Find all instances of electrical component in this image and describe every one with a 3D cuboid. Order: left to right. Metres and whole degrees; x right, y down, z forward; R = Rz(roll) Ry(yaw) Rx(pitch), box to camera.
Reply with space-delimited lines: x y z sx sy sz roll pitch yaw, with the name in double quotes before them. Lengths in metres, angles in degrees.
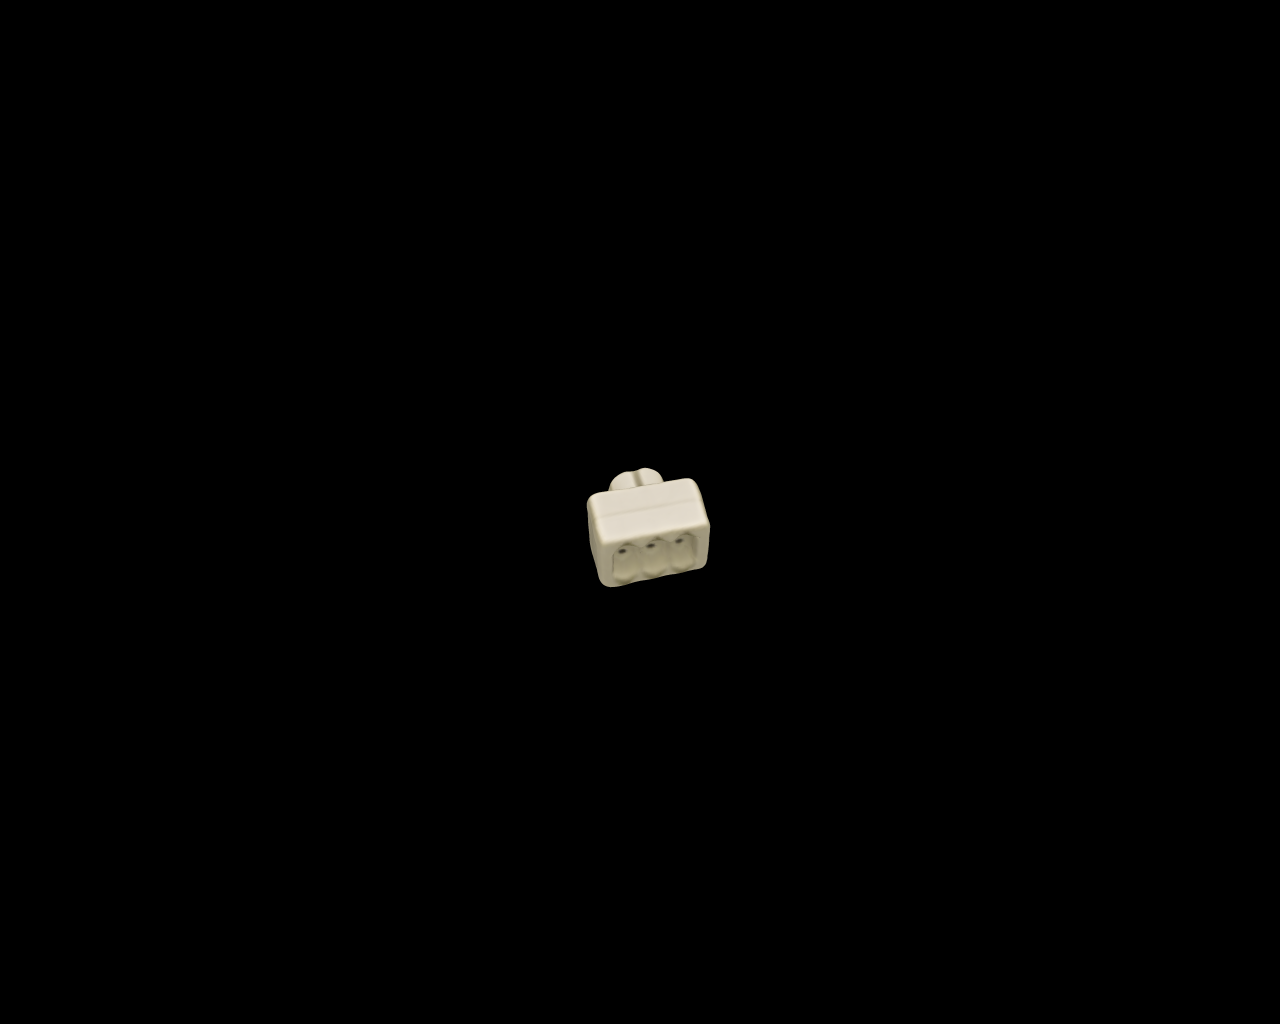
"electrical component" 0.001 -0.003 0.650 0.066 0.077 0.047 -10 -36 -7
